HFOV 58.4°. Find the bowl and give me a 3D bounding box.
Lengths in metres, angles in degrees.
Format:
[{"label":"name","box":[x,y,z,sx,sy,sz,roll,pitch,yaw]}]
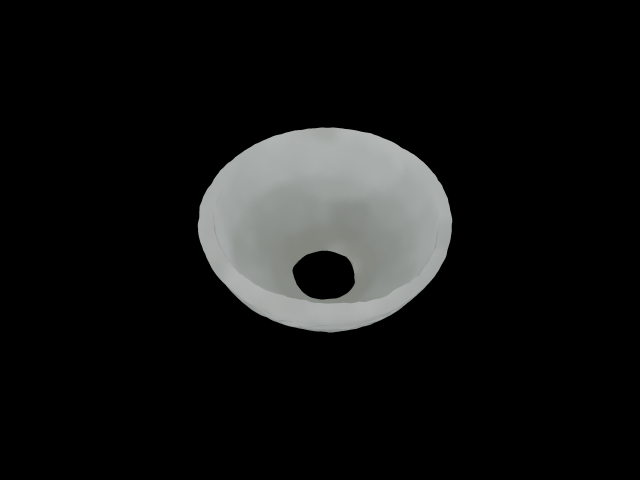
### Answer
[{"label":"bowl","box":[0.004,0.001,0.400,0.167,0.075,0.167,0,50,0]}]
